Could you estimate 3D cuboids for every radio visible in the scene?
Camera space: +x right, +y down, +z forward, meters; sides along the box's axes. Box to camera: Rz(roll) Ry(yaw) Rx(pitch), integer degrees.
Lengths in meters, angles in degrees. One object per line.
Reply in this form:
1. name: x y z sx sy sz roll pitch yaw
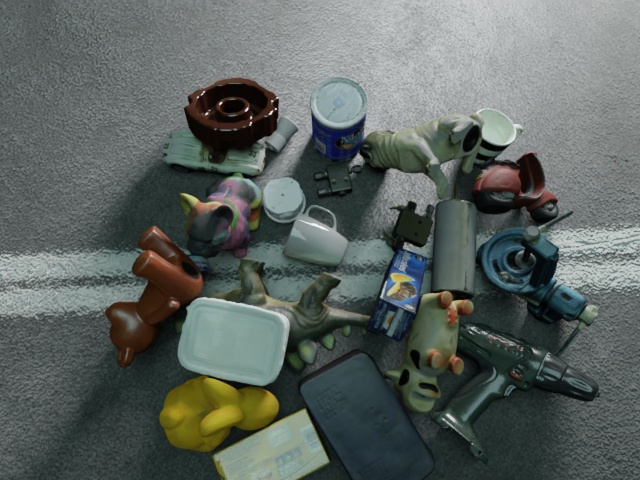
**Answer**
1. radio: 0.074 0.298 0.868 0.131 0.073 0.229 -32 86 -6

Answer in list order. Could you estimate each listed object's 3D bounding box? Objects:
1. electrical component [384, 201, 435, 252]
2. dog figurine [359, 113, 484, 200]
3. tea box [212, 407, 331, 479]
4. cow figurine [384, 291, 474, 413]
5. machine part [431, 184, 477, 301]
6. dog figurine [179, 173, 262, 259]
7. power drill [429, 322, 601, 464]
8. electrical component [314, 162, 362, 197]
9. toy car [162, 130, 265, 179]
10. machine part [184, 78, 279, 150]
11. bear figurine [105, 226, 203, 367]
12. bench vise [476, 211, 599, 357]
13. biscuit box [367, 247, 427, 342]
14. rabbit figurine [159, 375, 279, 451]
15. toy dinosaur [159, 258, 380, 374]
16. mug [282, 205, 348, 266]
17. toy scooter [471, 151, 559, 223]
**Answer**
1. electrical component: 0.163 -0.025 0.996 0.078 0.045 0.102 17 75 -8
2. dog figurine: 0.182 -0.186 0.989 0.172 0.121 0.191 -42 51 -14
3. tea box: -0.077 0.353 0.874 0.170 0.068 0.098 -24 74 -5
4. cow figurine: 0.172 0.183 0.879 0.085 0.127 0.195 17 78 -23
5. machine part: 0.241 0.018 0.964 0.079 0.079 0.243 5 74 2
6. dog figurine: -0.169 -0.051 0.919 0.108 0.219 0.191 17 75 2
7. power drill: 0.293 0.252 0.866 0.232 0.086 0.207 33 87 31
8. electrical component: 0.037 -0.116 1.035 0.094 0.021 0.063 -12 74 -3
9. toy car: -0.206 -0.165 1.036 0.202 0.056 0.073 9 74 3
10. machine part: -0.166 -0.240 1.023 0.179 0.056 0.179 0 46 0
11. bear figurine: -0.286 0.096 0.859 0.196 0.120 0.131 -39 119 13
12. bench vise: 0.355 0.053 0.878 0.129 0.240 0.224 -37 61 -5
13. biscuit box: 0.132 0.082 0.890 0.059 0.203 0.062 22 118 6
14. rabbit figurine: -0.155 0.264 0.855 0.173 0.162 0.122 -4 64 4
15. toy dinosaur: -0.118 0.133 0.925 0.472 0.105 0.198 7 78 13
16. mug: -0.002 -0.003 0.979 0.107 0.081 0.109 24 69 -4
17. toy scooter: 0.359 -0.109 0.988 0.184 0.075 0.135 8 75 -20
